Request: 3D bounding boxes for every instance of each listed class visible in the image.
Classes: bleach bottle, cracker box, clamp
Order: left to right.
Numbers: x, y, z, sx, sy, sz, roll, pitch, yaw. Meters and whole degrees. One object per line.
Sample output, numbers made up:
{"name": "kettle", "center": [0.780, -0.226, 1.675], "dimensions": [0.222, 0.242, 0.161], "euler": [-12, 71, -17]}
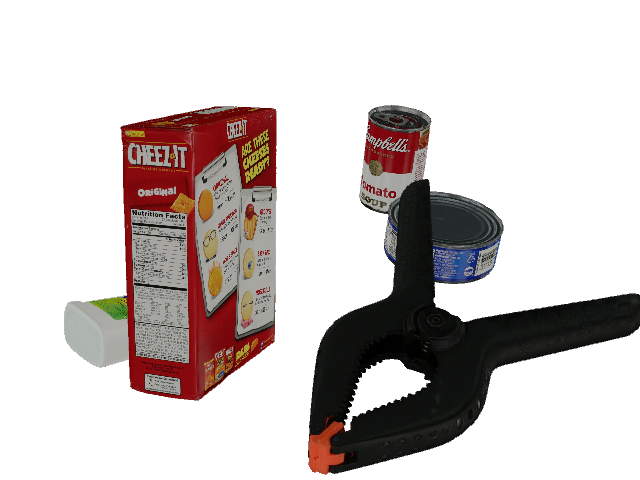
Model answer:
{"name": "bleach bottle", "center": [-0.204, 0.099, 1.411], "dimensions": [0.250, 0.068, 0.103], "euler": [-13, 28, -40]}
{"name": "cracker box", "center": [-0.096, 0.003, 0.881], "dimensions": [0.072, 0.214, 0.164], "euler": [4, 13, 19]}
{"name": "clamp", "center": [0.058, 0.048, 0.598], "dimensions": [0.209, 0.036, 0.165], "euler": [-34, 54, -30]}

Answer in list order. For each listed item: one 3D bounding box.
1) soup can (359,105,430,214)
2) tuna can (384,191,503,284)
{"name": "soup can", "center": [0.080, -0.088, 1.164], "dimensions": [0.068, 0.102, 0.068], "euler": [5, 29, -3]}
{"name": "tuna can", "center": [0.091, -0.003, 0.794], "dimensions": [0.086, 0.034, 0.086], "euler": [5, 29, -3]}
